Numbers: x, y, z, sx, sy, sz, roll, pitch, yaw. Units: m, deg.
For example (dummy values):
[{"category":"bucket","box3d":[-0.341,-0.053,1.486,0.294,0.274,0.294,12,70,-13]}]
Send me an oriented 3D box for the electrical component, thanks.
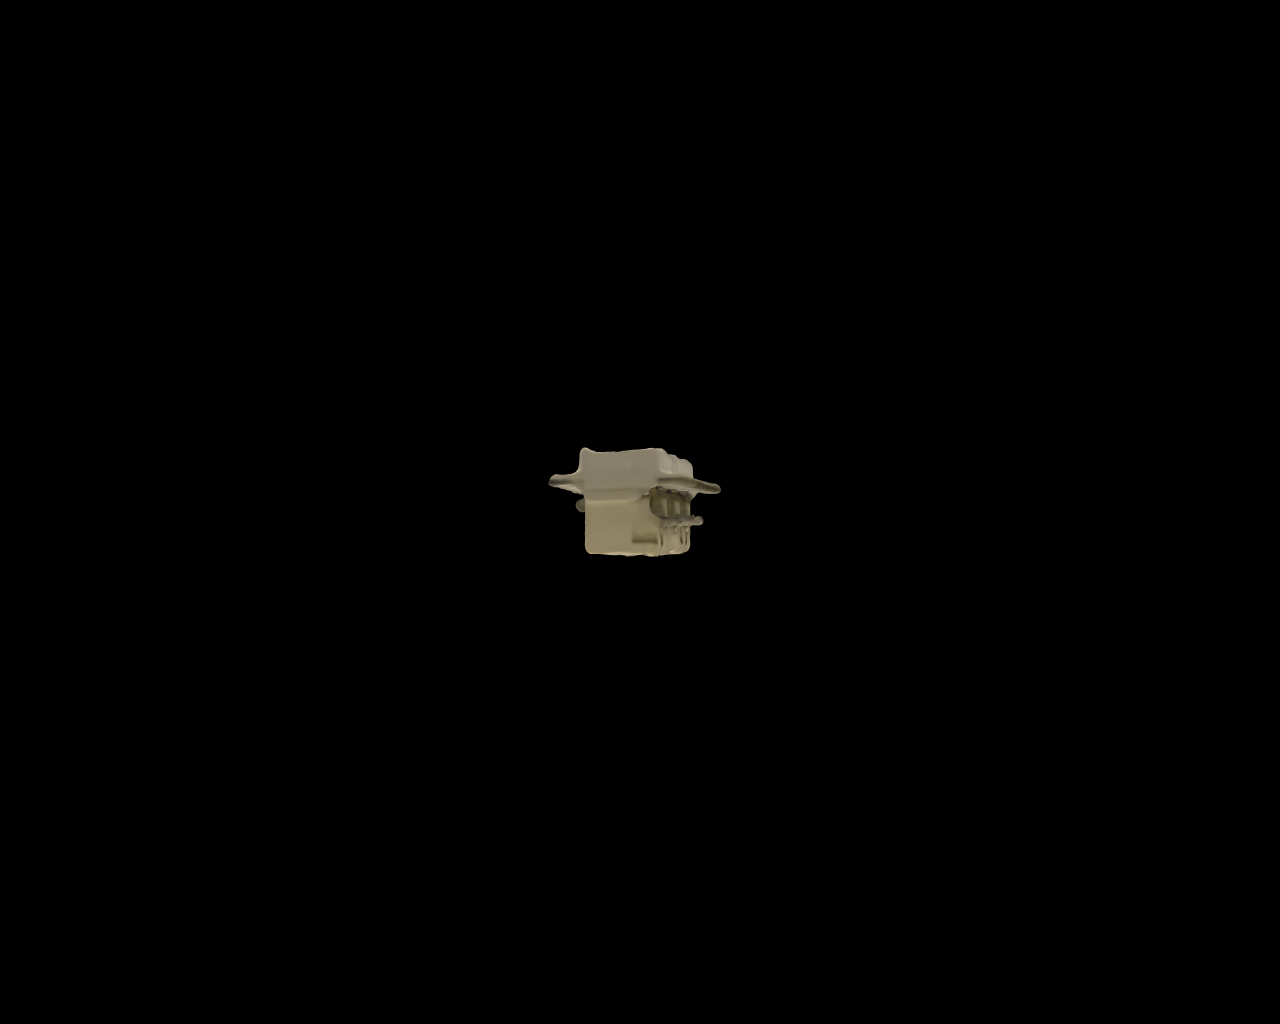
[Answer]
[{"category":"electrical component","box3d":[0.001,-0.003,0.650,0.079,0.063,0.121,0,-2,11]}]
